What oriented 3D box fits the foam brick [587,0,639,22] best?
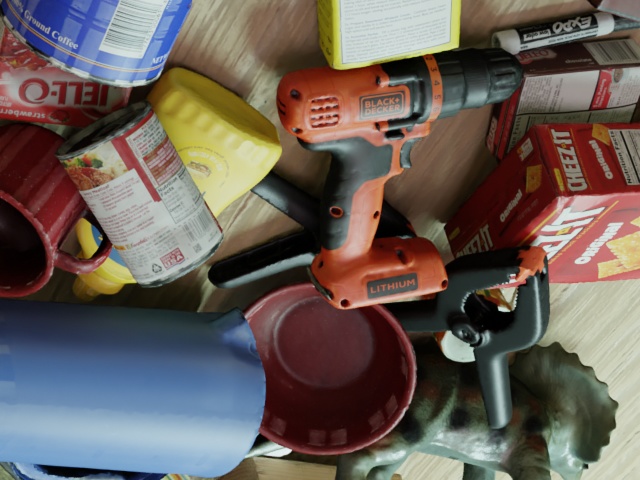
[{"bbox_3d":[0.226,-0.190,0.760,0.078,0.053,0.051,7,128,-30],"label":"foam brick"}]

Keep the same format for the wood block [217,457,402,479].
[{"bbox_3d":[-0.007,0.278,1.043,0.205,0.091,0.090,18,135,-42],"label":"wood block"}]

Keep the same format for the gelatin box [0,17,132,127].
[{"bbox_3d":[-0.164,-0.110,0.686,0.089,0.030,0.073,5,129,-26],"label":"gelatin box"}]

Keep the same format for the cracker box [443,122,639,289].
[{"bbox_3d":[0.234,-0.024,0.869,0.213,0.072,0.164,-3,153,-22],"label":"cracker box"}]

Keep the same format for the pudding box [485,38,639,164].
[{"bbox_3d":[0.192,-0.107,0.833,0.113,0.039,0.090,-6,135,-14],"label":"pudding box"}]

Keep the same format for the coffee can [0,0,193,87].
[{"bbox_3d":[-0.109,-0.173,0.599,0.102,0.103,0.140,12,125,-31],"label":"coffee can"}]

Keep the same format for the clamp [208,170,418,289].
[{"bbox_3d":[-0.006,0.001,0.852,0.171,0.039,0.120,11,135,-26],"label":"clamp"}]

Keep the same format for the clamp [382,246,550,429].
[{"bbox_3d":[0.117,0.063,0.874,0.164,0.036,0.210,31,142,8],"label":"clamp"}]

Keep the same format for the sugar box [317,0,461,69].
[{"bbox_3d":[0.043,-0.199,0.681,0.093,0.048,0.176,-13,131,-11],"label":"sugar box"}]

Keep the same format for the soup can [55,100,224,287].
[{"bbox_3d":[-0.114,-0.029,0.687,0.068,0.068,0.102,-27,111,3],"label":"soup can"}]

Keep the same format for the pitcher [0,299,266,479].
[{"bbox_3d":[-0.175,0.116,0.792,0.242,0.149,0.145,11,165,-41],"label":"pitcher"}]

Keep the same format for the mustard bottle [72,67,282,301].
[{"bbox_3d":[-0.119,-0.026,0.763,0.096,0.058,0.192,28,117,-29],"label":"mustard bottle"}]

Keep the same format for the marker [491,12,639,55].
[{"bbox_3d":[0.187,-0.157,0.797,0.121,0.020,0.020,-13,135,-11],"label":"marker"}]

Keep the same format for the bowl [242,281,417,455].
[{"bbox_3d":[0.002,0.099,0.904,0.162,0.055,0.162,2,111,6],"label":"bowl"}]

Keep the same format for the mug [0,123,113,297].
[{"bbox_3d":[-0.190,-0.018,0.697,0.117,0.081,0.093,25,131,-3],"label":"mug"}]

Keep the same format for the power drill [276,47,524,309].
[{"bbox_3d":[0.059,-0.049,0.786,0.184,0.057,0.188,-9,119,-15],"label":"power drill"}]
